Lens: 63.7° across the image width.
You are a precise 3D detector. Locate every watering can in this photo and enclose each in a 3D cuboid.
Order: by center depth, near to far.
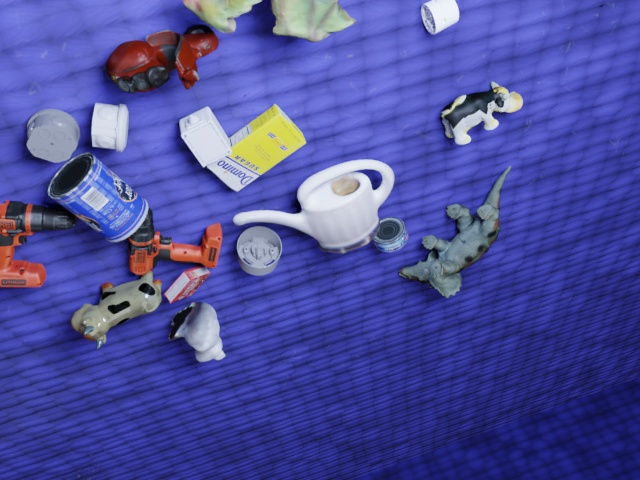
[{"bbox_3d":[0.003,-0.056,1.117,0.348,0.106,0.219,-22,-43,-1],"label":"watering can"}]

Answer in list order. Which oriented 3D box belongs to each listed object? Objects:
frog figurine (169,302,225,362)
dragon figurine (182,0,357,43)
[{"bbox_3d":[-0.277,0.232,1.254,0.157,0.123,0.138,43,-11,-24],"label":"frog figurine"},{"bbox_3d":[0.005,-0.389,0.723,0.411,0.124,0.238,-14,-25,-5],"label":"dragon figurine"}]
